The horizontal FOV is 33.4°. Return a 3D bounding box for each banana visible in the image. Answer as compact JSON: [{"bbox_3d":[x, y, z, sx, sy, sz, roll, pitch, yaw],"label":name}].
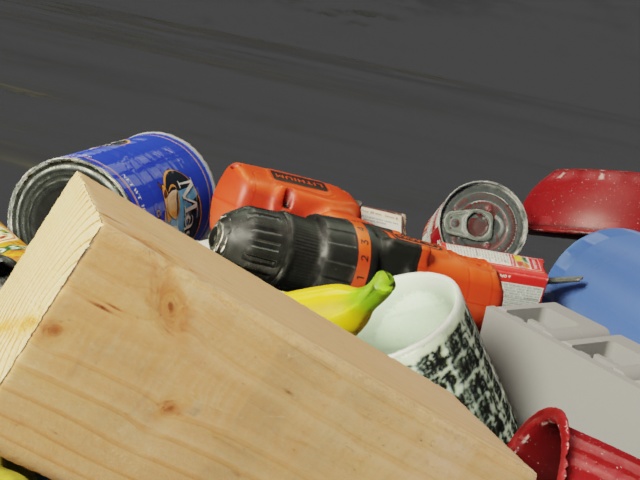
[{"bbox_3d":[-0.061,0.043,0.512,0.198,0.069,0.037,-9,51,3],"label":"banana"}]

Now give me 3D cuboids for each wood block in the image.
[{"bbox_3d":[-0.028,0.070,0.431,0.206,0.090,0.091,32,4,-23],"label":"wood block"}]

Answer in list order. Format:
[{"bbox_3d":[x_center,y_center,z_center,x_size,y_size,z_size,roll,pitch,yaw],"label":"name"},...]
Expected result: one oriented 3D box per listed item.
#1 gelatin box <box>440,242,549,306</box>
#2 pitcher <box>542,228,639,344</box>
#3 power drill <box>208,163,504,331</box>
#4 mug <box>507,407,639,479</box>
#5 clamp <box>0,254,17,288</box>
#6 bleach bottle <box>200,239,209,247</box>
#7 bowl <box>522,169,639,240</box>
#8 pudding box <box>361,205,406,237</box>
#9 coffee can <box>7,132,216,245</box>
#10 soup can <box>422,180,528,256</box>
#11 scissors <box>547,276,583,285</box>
[{"bbox_3d":[0.109,0.050,0.734,0.073,0.089,0.030,10,29,-4],"label":"gelatin box"},{"bbox_3d":[0.250,0.078,0.693,0.145,0.149,0.243,-11,17,-12],"label":"pitcher"},{"bbox_3d":[-0.004,0.001,0.659,0.184,0.057,0.188,16,9,-27],"label":"power drill"},{"bbox_3d":[0.113,0.138,0.445,0.081,0.093,0.117,25,52,-3],"label":"mug"},{"bbox_3d":[-0.235,0.033,0.484,0.172,0.039,0.120,1,16,23],"label":"clamp"},{"bbox_3d":[-0.036,0.049,0.702,0.102,0.068,0.251,2,15,-34],"label":"bleach bottle"},{"bbox_3d":[0.236,-0.027,0.876,0.162,0.055,0.162,5,0,0],"label":"bowl"},{"bbox_3d":[-0.001,0.005,0.814,0.113,0.090,0.039,9,61,-15],"label":"pudding box"},{"bbox_3d":[-0.150,-0.022,0.798,0.103,0.103,0.140,15,17,14],"label":"coffee can"},{"bbox_3d":[0.120,-0.004,0.847,0.068,0.068,0.102,10,-9,-1],"label":"soup can"},{"bbox_3d":[0.131,0.036,0.816,0.202,0.016,0.096,-4,-9,42],"label":"scissors"}]
